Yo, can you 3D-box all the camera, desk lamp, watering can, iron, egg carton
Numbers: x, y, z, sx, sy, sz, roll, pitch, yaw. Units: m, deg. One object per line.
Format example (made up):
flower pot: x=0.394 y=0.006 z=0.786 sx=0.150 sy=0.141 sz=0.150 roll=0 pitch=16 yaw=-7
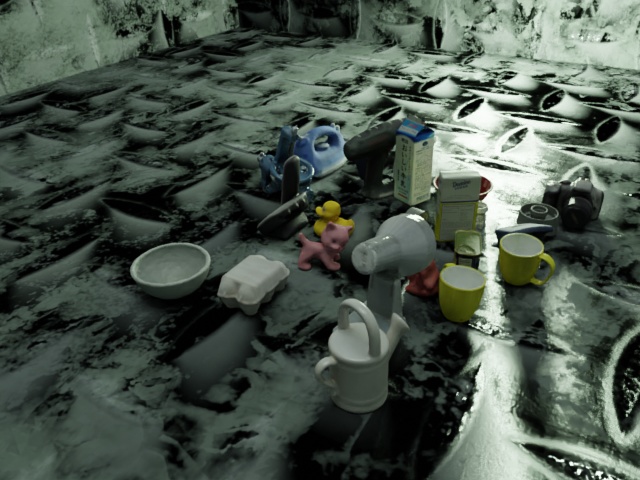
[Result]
camera: x=0.635 y=-0.095 z=1.446 sx=0.142 sy=0.101 sz=0.137 roll=13 pitch=34 yaw=23
desk lamp: x=0.123 y=0.073 z=1.086 sx=0.117 sy=0.214 sz=0.204 roll=21 pitch=38 yaw=33
watering can: x=0.068 y=0.176 z=0.939 sx=0.100 sy=0.194 sz=0.173 roll=19 pitch=37 yaw=30
iron: x=0.006 y=-0.290 z=1.758 sx=0.118 sy=0.141 sz=0.259 roll=22 pitch=38 yaw=33
egg carton: x=-0.139 y=0.091 z=1.209 sx=0.107 sy=0.069 sz=0.151 roll=16 pitch=35 yaw=26

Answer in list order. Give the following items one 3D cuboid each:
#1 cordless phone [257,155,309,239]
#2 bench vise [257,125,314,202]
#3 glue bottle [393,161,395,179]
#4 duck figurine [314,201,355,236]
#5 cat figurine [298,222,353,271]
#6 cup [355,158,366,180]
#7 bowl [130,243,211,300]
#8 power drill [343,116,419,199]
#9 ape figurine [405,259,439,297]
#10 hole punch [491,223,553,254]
cordless phone: x=-0.094 y=-0.110 z=1.425 sx=0.094 sy=0.185 sz=0.148 roll=14 pitch=35 yaw=24
bench vise: x=-0.109 y=-0.215 z=1.566 sx=0.206 sy=0.220 sz=0.122 roll=15 pitch=35 yaw=25
glue bottle: x=0.249 y=-0.244 z=1.641 sx=0.037 sy=0.173 sz=0.077 roll=-28 pitch=40 yaw=-36
duck figurine: x=0.034 y=-0.055 z=1.424 sx=0.104 sy=0.086 sz=0.077 roll=9 pitch=33 yaw=17
cat figurine: x=0.012 y=0.005 z=1.297 sx=0.127 sy=0.118 sz=0.067 roll=-1 pitch=31 yaw=2
cup: x=0.149 y=-0.229 z=1.697 sx=0.091 sy=0.095 sz=0.118 roll=13 pitch=34 yaw=23
bowl: x=-0.315 y=0.078 z=1.234 sx=0.167 sy=0.075 sz=0.167 roll=-1 pitch=31 yaw=1
power drill: x=0.172 y=-0.227 z=1.583 sx=0.230 sy=0.209 sz=0.075 roll=-16 pitch=34 yaw=-22
ape figurine: x=0.220 y=0.073 z=1.200 sx=0.076 sy=0.092 sz=0.077 roll=-5 pitch=32 yaw=-6
hole punch: x=0.465 y=-0.010 z=1.324 sx=0.109 sy=0.091 sz=0.101 roll=-8 pitch=32 yaw=-10
